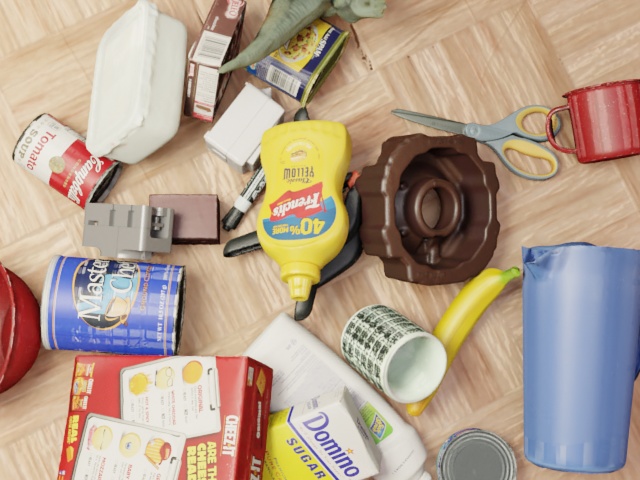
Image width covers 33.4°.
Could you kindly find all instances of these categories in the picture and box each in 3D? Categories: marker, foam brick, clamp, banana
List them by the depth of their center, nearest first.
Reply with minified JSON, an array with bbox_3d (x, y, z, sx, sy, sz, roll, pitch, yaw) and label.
[{"bbox_3d":[-0.008,0.001,1.159,0.171,0.039,0.120,-40,83,0],"label":"clamp"},{"bbox_3d":[0.148,0.103,1.179,0.037,0.069,0.198,33,94,-2],"label":"banana"},{"bbox_3d":[-0.150,-0.022,1.185,0.078,0.053,0.051,0,84,-2],"label":"foam brick"},{"bbox_3d":[-0.073,-0.061,1.201,0.020,0.020,0.121,34,93,1],"label":"marker"},{"bbox_3d":[0.007,-0.039,1.203,0.164,0.036,0.210,29,85,4],"label":"clamp"}]

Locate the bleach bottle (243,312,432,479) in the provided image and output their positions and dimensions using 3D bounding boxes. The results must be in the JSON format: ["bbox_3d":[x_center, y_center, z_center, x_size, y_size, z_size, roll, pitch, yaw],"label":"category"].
[{"bbox_3d":[0.020,0.197,1.166,0.251,0.068,0.102,43,88,-1],"label":"bleach bottle"}]

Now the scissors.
[{"bbox_3d":[0.192,-0.139,1.233,0.202,0.016,0.096,29,82,0],"label":"scissors"}]

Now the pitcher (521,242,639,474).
[{"bbox_3d":[0.290,0.124,1.162,0.149,0.145,0.243,3,87,9],"label":"pitcher"}]

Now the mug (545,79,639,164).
[{"bbox_3d":[0.314,-0.130,1.204,0.117,0.093,0.081,-9,89,6],"label":"mug"}]

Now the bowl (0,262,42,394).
[{"bbox_3d":[-0.342,0.098,1.136,0.055,0.162,0.162,10,81,-43],"label":"bowl"}]

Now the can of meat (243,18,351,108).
[{"bbox_3d":[-0.027,-0.212,1.199,0.084,0.057,0.102,31,61,3],"label":"can of meat"}]

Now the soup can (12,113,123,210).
[{"bbox_3d":[-0.278,-0.086,1.178,0.102,0.068,0.068,34,83,2],"label":"soup can"}]

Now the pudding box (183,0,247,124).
[{"bbox_3d":[-0.114,-0.199,1.166,0.039,0.090,0.113,17,52,1],"label":"pudding box"}]

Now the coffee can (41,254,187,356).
[{"bbox_3d":[-0.219,0.072,1.147,0.140,0.103,0.103,5,84,-3],"label":"coffee can"}]

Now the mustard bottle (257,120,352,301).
[{"bbox_3d":[-0.018,-0.029,1.116,0.096,0.058,0.191,-3,68,13],"label":"mustard bottle"}]

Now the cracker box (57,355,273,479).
[{"bbox_3d":[-0.161,0.205,1.100,0.214,0.072,0.164,-3,72,25],"label":"cracker box"}]

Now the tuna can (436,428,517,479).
[{"bbox_3d":[0.172,0.252,1.181,0.086,0.034,0.086,0,84,-3],"label":"tuna can"}]

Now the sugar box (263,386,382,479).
[{"bbox_3d":[-0.033,0.230,1.125,0.176,0.048,0.093,-24,103,16],"label":"sugar box"}]
